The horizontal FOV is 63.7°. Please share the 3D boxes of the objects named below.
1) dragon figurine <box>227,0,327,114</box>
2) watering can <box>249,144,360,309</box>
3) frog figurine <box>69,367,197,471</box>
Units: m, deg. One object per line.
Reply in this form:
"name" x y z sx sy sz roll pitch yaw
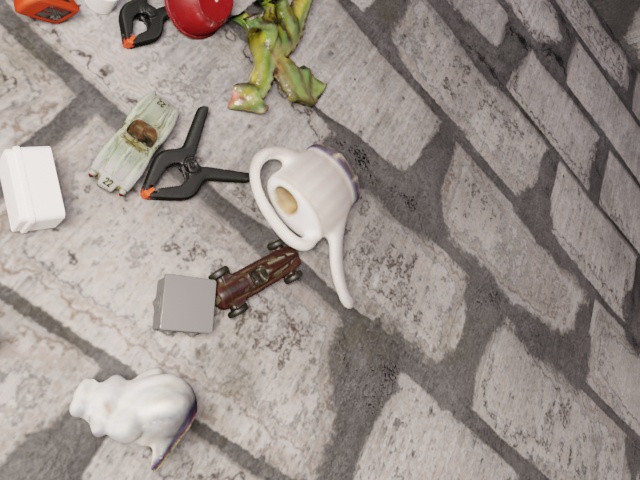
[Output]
"dragon figurine" -0.064 -0.407 1.118 0.418 0.122 0.239 -46 122 -34
"watering can" 0.003 -0.052 1.028 0.345 0.103 0.228 53 52 -10
"frog figurine" -0.264 0.234 0.743 0.159 0.121 0.140 40 23 -10
